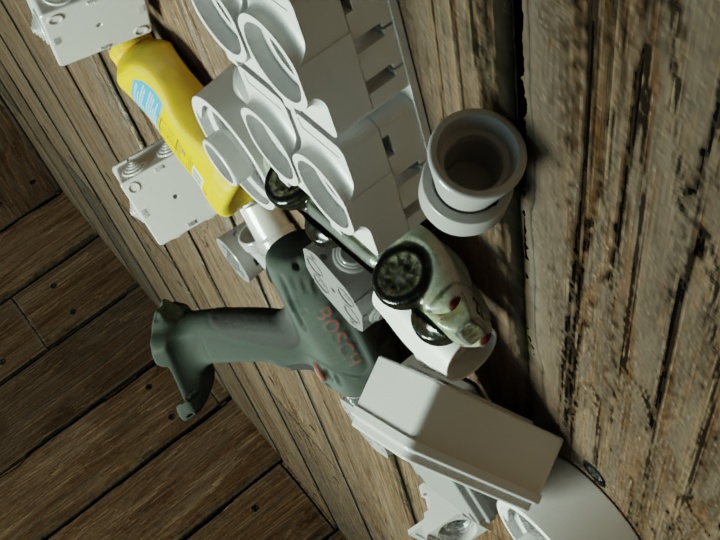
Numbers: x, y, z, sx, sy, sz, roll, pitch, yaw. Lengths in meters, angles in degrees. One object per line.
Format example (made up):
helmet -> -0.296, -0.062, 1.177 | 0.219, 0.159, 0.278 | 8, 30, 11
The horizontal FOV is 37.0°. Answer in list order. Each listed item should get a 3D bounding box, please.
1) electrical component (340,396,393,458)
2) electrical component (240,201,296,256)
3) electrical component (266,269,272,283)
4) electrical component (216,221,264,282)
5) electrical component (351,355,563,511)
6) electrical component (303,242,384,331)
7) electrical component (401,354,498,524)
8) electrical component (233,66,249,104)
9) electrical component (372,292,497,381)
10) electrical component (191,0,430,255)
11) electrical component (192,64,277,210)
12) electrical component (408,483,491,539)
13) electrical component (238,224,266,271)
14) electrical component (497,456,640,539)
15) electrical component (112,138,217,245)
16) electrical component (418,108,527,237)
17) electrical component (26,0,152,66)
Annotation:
electrical component -> 0.023, 0.140, 1.052 | 0.080, 0.051, 0.080 | 49, 166, 17
electrical component -> -0.083, -0.042, 0.975 | 0.046, 0.040, 0.040 | 62, 165, -14
electrical component -> -0.053, 0.004, 0.979 | 0.043, 0.043, 0.081 | 58, 166, -21
electrical component -> -0.112, -0.023, 1.101 | 0.055, 0.047, 0.055 | 49, 166, 16
electrical component -> 0.064, 0.110, 0.740 | 0.109, 0.056, 0.109 | 26, 176, -20
electrical component -> 0.000, 0.000, 0.774 | 0.080, 0.051, 0.080 | 49, 166, 16
electrical component -> 0.070, 0.134, 0.867 | 0.108, 0.056, 0.109 | 58, 166, -21
electrical component -> -0.059, -0.123, 0.696 | 0.035, 0.035, 0.061 | 58, 164, -19
electrical component -> 0.052, 0.042, 0.719 | 0.077, 0.044, 0.079 | 44, 164, 32
electrical component -> -0.024, -0.102, 0.573 | 0.105, 0.060, 0.186 | 43, 163, 37
electrical component -> -0.078, -0.094, 0.779 | 0.108, 0.060, 0.108 | 49, 166, 16
electrical component -> 0.086, 0.222, 1.004 | 0.042, 0.081, 0.063 | 36, -154, -31
electrical component -> -0.090, -0.024, 1.047 | 0.040, 0.040, 0.046 | 35, 164, 53
electrical component -> 0.142, 0.190, 0.755 | 0.108, 0.060, 0.108 | 49, 166, 17
electrical component -> -0.196, -0.085, 1.119 | 0.099, 0.100, 0.048 | 62, 176, -33
electrical component -> 0.051, -0.044, 0.503 | 0.045, 0.045, 0.055 | 50, 167, 12
electrical component -> -0.218, -0.215, 0.864 | 0.048, 0.100, 0.099 | 63, 169, 13
